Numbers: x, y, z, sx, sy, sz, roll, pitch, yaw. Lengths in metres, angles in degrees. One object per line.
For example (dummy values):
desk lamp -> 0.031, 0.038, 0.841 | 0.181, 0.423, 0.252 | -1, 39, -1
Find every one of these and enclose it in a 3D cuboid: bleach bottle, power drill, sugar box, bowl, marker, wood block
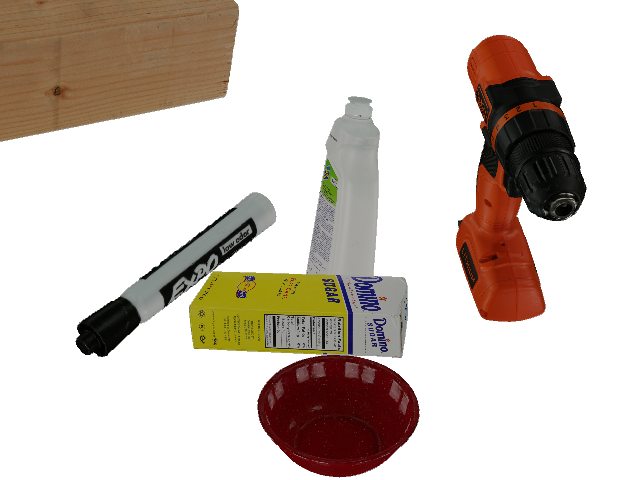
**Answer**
bleach bottle -> 0.033, -0.039, 1.242 | 0.068, 0.251, 0.103 | -1, 21, -23
power drill -> 0.143, -0.030, 0.779 | 0.057, 0.188, 0.184 | -3, 42, -4
sugar box -> -0.015, 0.060, 0.906 | 0.176, 0.048, 0.093 | -1, 18, 8
bowl -> 0.018, 0.186, 1.074 | 0.162, 0.055, 0.162 | 0, 33, 0
marker -> -0.066, 0.015, 0.498 | 0.020, 0.020, 0.120 | 0, 31, 47
wood block -> -0.179, -0.155, 0.848 | 0.205, 0.091, 0.090 | -17, 47, -33
